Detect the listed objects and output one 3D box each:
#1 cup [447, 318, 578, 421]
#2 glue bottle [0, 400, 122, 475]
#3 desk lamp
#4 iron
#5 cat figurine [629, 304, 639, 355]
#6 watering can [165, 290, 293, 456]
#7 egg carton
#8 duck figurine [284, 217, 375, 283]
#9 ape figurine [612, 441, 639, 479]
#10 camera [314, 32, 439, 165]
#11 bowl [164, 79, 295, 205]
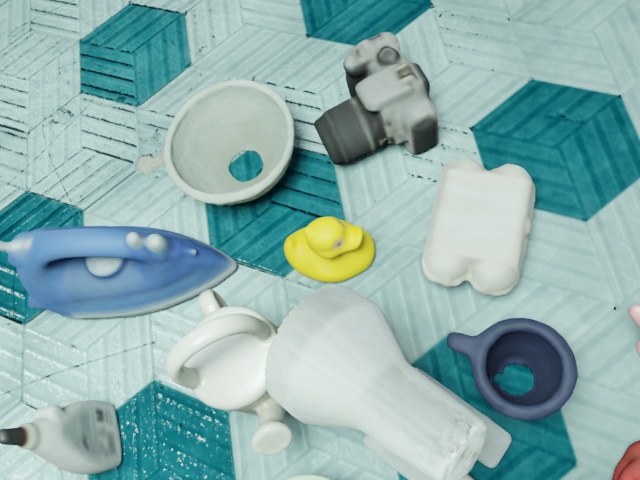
[{"bbox_3d":[0.180,0.125,0.558,0.117,0.095,0.092,19,76,18],"label":"cup"},{"bbox_3d":[-0.266,0.201,0.588,0.037,0.173,0.078,-19,68,6],"label":"glue bottle"},{"bbox_3d":[0.069,0.147,0.511,0.202,0.214,0.118,32,80,21],"label":"desk lamp"},{"bbox_3d":[-0.240,0.018,0.665,0.258,0.142,0.118,-5,70,11],"label":"iron"},{"bbox_3d":[0.346,0.090,0.521,0.127,0.118,0.067,36,82,22],"label":"cat figurine"},{"bbox_3d":[-0.077,0.122,0.563,0.172,0.194,0.101,34,81,21],"label":"watering can"},{"bbox_3d":[0.174,-0.016,0.624,0.107,0.069,0.150,9,73,16],"label":"egg carton"},{"bbox_3d":[0.006,0.002,0.646,0.104,0.086,0.077,-1,70,12],"label":"duck figurine"},{"bbox_3d":[0.303,0.214,0.500,0.077,0.092,0.076,7,72,15],"label":"ape figurine"},{"bbox_3d":[0.056,-0.163,0.686,0.137,0.101,0.143,-26,67,2],"label":"camera"},{"bbox_3d":[-0.104,-0.110,0.717,0.167,0.075,0.167,-4,70,11],"label":"bowl"}]
